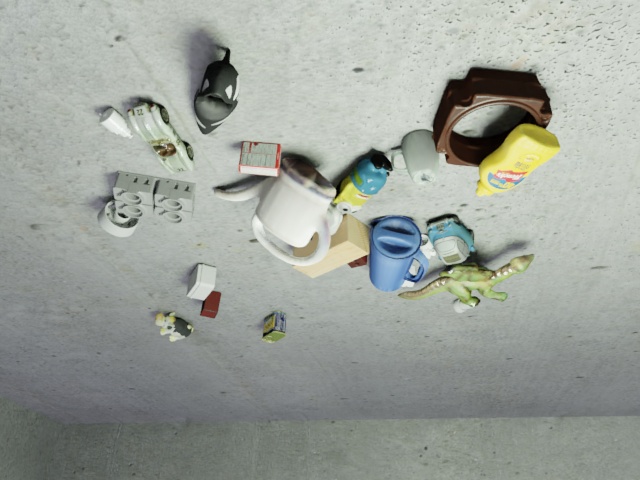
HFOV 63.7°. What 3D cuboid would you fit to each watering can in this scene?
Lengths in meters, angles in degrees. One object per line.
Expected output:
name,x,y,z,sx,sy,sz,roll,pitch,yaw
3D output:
watering can,-0.099,-0.094,1.198,0.351,0.222,0.104,38,17,23

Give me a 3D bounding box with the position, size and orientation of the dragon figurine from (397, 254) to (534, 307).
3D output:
dragon figurine,0.399,0.107,1.466,0.409,0.125,0.239,-13,-27,17

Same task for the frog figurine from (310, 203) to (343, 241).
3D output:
frog figurine,0.004,-0.065,1.299,0.160,0.122,0.137,-14,11,-40
